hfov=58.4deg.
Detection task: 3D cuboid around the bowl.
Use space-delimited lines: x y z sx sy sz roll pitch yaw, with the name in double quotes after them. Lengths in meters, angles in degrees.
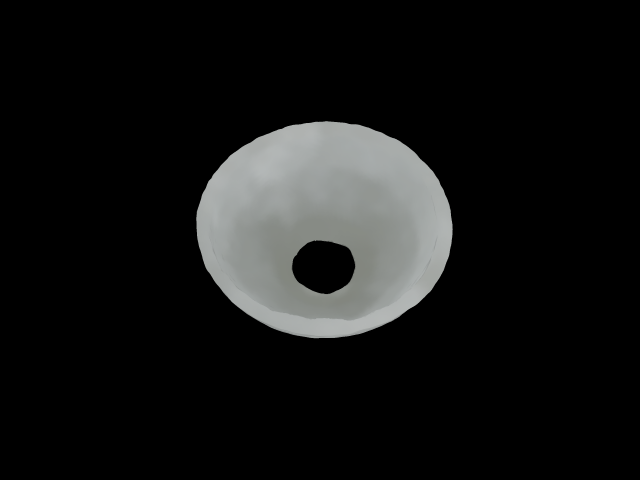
0.004 0.001 0.400 0.167 0.075 0.167 0 58 0 "bowl"
